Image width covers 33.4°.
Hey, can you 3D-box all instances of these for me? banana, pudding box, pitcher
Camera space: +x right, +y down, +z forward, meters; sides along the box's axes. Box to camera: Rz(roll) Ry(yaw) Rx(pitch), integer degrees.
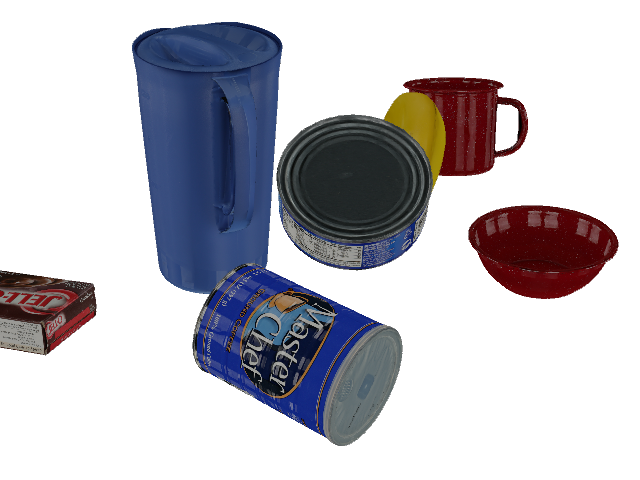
[{"bbox_3d":[0.065,-0.074,0.786,0.037,0.070,0.197,25,25,-8],"label":"banana"},{"bbox_3d":[-0.278,0.065,0.985,0.114,0.039,0.090,5,20,18],"label":"pudding box"},{"bbox_3d":[-0.099,-0.070,0.994,0.145,0.243,0.149,12,32,18],"label":"pitcher"}]

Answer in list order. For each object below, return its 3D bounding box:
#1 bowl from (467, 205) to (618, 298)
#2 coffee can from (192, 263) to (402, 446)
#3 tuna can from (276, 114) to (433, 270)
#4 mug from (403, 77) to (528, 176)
[{"bbox_3d":[0.243,0.018,1.177,0.162,0.055,0.162,-1,28,0],"label":"bowl"},{"bbox_3d":[-0.019,0.091,0.874,0.140,0.103,0.102,24,12,28],"label":"coffee can"},{"bbox_3d":[0.019,-0.027,0.596,0.086,0.086,0.034,0,-33,0],"label":"tuna can"},{"bbox_3d":[0.136,-0.107,1.006,0.117,0.081,0.093,3,16,12],"label":"mug"}]
